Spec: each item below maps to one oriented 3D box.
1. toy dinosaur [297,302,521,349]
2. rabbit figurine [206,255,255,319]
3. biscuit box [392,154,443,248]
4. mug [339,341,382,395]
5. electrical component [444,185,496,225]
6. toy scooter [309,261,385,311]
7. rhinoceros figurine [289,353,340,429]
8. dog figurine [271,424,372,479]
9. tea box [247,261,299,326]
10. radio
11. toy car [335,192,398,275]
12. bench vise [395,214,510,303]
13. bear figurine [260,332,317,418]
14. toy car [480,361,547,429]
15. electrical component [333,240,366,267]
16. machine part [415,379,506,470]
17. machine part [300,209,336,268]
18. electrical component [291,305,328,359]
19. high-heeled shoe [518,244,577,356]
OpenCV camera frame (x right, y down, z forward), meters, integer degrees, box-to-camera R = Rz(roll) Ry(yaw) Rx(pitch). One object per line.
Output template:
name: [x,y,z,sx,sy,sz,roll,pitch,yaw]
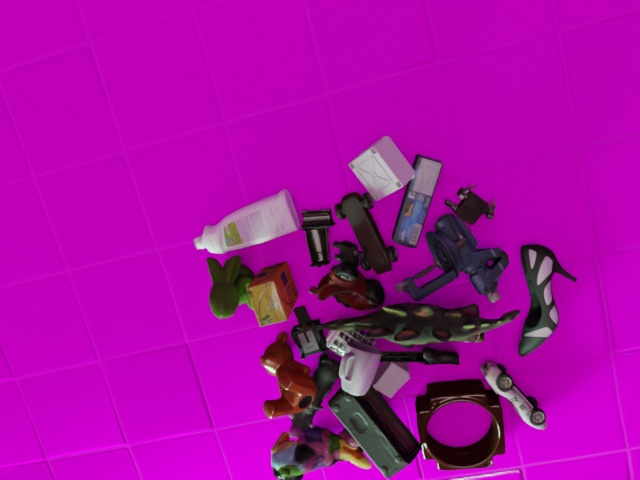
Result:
toy dinosaur: [0.190,0.182,1.175,0.472,0.198,0.105,-10,75,21]
rabbit figurine: [-0.201,0.112,1.235,0.121,0.170,0.159,-6,102,6]
biscuit box: [0.216,-0.086,1.204,0.059,0.063,0.202,16,104,2]
mug: [0.082,0.288,1.190,0.081,0.109,0.107,13,94,34]
electrical component: [0.341,-0.077,1.201,0.102,0.045,0.078,41,102,-4]
toy scooter: [0.057,0.116,1.237,0.135,0.075,0.183,-24,138,27]
rhinoceros figurine: [-0.006,0.370,1.303,0.073,0.112,0.190,30,96,-3]
dog figurine: [0.012,0.515,1.304,0.219,0.191,0.108,-4,96,23]
tea box: [-0.104,0.119,1.227,0.068,0.170,0.098,-16,102,10]
radio: [0.127,0.431,1.260,0.073,0.131,0.230,-47,74,15]
toy car: [0.109,-0.017,1.235,0.089,0.053,0.202,-23,100,26]
bench vise: [0.285,0.069,1.191,0.241,0.129,0.223,-30,90,-6]
bear figurine: [-0.093,0.306,1.252,0.196,0.132,0.120,46,110,41]
toy car: [0.461,0.367,1.271,0.056,0.073,0.201,-43,95,10]
electrical component: [0.068,0.036,1.237,0.094,0.021,0.063,20,131,39]
machine part: [0.337,0.446,1.296,0.202,0.087,0.200,-7,101,6]
machine part: [-0.003,-0.004,1.258,0.084,0.039,0.138,-3,100,1]
electrical component: [-0.031,0.221,1.305,0.075,0.048,0.119,-16,102,8]
high-heeled shoe: [0.472,0.136,1.220,0.145,0.086,0.248,28,100,4]
